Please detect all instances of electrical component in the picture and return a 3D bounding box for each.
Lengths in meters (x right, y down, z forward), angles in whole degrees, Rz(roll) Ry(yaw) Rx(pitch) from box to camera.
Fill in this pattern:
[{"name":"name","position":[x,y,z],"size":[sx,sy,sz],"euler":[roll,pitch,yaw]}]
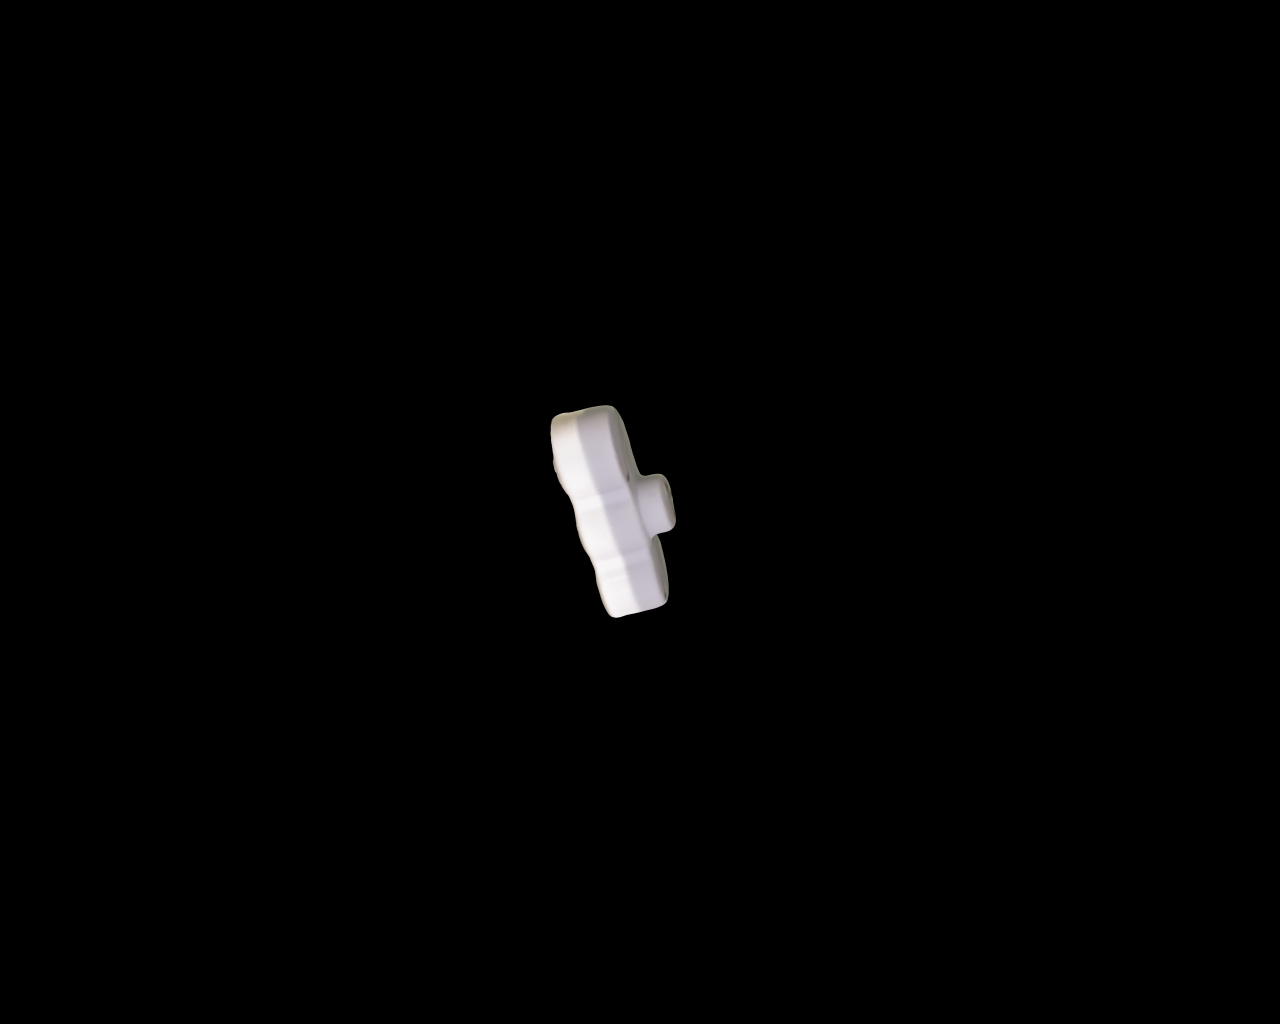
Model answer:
[{"name":"electrical component","position":[0.001,-0.003,0.650],"size":[0.074,0.138,0.052],"euler":[-13,28,7]}]
